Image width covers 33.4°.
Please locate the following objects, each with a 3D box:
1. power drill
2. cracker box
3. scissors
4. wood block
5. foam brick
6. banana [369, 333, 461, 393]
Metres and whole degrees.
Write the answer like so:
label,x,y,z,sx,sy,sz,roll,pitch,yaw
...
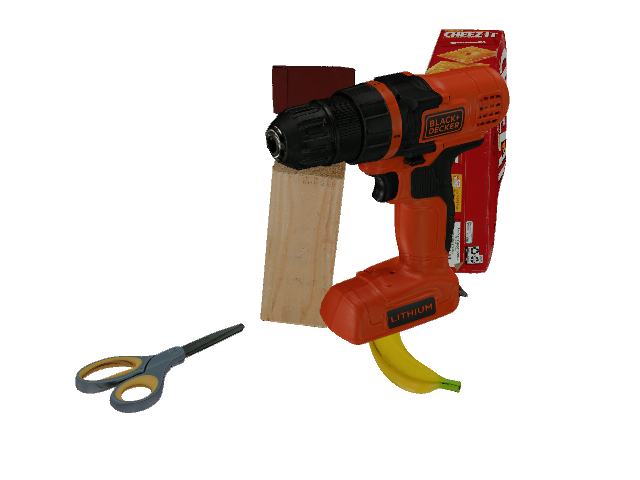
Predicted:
label,x,y,z,sx,sy,sz,roll,pitch,yaw
power drill,0.043,-0.022,0.734,0.184,0.188,0.057,-15,36,-28
cracker box,0.134,-0.089,0.990,0.072,0.164,0.213,3,27,12
scissors,-0.147,0.130,1.089,0.201,0.016,0.096,-12,31,-28
wood block,-0.022,-0.004,1.366,0.090,0.206,0.090,6,25,0
foam brick,-0.008,-0.158,1.131,0.078,0.051,0.053,-2,12,-19
banana,0.091,0.127,1.230,0.069,0.037,0.198,7,23,-22
